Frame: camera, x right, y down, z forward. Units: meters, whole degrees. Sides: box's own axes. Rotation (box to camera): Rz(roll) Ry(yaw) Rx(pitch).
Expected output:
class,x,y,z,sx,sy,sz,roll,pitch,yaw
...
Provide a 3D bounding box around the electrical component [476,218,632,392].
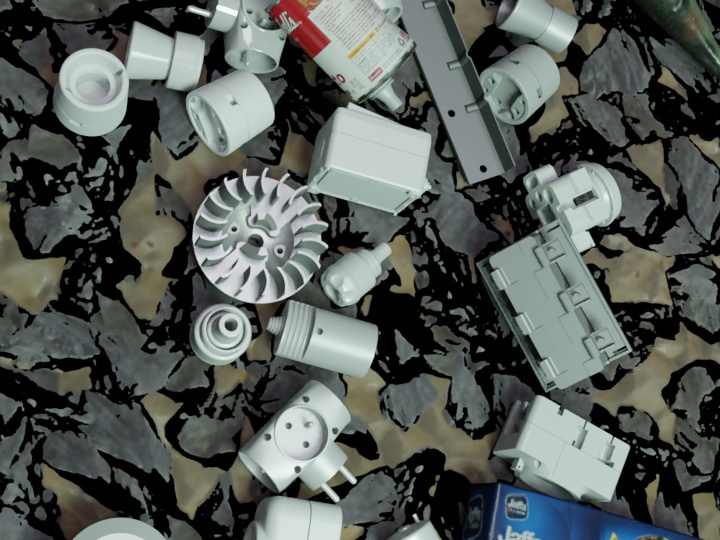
class,x,y,z,sx,sy,sz,roll,pitch,yaw
electrical component,0.154,0.031,0.869,0.079,0.063,0.121,-29,87,19

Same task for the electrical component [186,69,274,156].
class,x,y,z,sx,sy,sz,roll,pitch,yaw
electrical component,-0.100,-0.124,0.835,0.047,0.055,0.055,-35,90,-25

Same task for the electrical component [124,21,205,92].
class,x,y,z,sx,sy,sz,roll,pitch,yaw
electrical component,-0.152,-0.164,0.832,0.055,0.045,0.045,10,74,-16

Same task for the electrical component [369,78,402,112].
class,x,y,z,sx,sy,sz,roll,pitch,yaw
electrical component,0.011,-0.157,0.890,0.035,0.035,0.061,-43,95,-22

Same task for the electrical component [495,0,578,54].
class,x,y,z,sx,sy,sz,roll,pitch,yaw
electrical component,0.158,-0.219,0.949,0.065,0.044,0.044,24,71,-16

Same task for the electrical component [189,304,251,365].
class,x,y,z,sx,sy,sz,roll,pitch,yaw
electrical component,-0.101,0.046,0.790,0.043,0.062,0.043,4,76,-17

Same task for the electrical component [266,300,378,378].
class,x,y,z,sx,sy,sz,roll,pitch,yaw
electrical component,-0.032,0.051,0.821,0.081,0.043,0.043,17,73,-13

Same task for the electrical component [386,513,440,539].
class,x,y,z,sx,sy,sz,roll,pitch,yaw
electrical component,0.049,0.225,0.808,0.040,0.040,0.078,-27,87,-22

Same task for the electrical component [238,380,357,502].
class,x,y,z,sx,sy,sz,roll,pitch,yaw
electrical component,-0.036,0.136,0.799,0.079,0.044,0.077,48,68,-3

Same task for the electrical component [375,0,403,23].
class,x,y,z,sx,sy,sz,roll,pitch,yaw
electrical component,0.005,-0.230,0.899,0.066,0.048,0.055,-25,78,-22

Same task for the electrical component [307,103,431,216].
class,x,y,z,sx,sy,sz,roll,pitch,yaw
electrical component,0.014,-0.087,0.859,0.096,0.062,0.061,15,73,-14

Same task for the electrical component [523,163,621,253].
class,x,y,z,sx,sy,sz,roll,pitch,yaw
electrical component,0.182,-0.056,0.909,0.057,0.058,0.078,-25,86,-19

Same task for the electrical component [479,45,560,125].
class,x,y,z,sx,sy,sz,roll,pitch,yaw
electrical component,0.138,-0.160,0.921,0.047,0.055,0.055,-40,91,-26

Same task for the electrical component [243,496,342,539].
class,x,y,z,sx,sy,sz,roll,pitch,yaw
electrical component,-0.053,0.212,0.770,0.059,0.054,0.095,13,74,-15

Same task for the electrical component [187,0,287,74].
class,x,y,z,sx,sy,sz,roll,pitch,yaw
electrical component,-0.098,-0.206,0.857,0.079,0.044,0.077,13,74,-24

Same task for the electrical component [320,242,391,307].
class,x,y,z,sx,sy,sz,roll,pitch,yaw
electrical component,0.000,0.000,0.849,0.061,0.035,0.035,-40,91,-25

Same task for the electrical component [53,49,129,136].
class,x,y,z,sx,sy,sz,roll,pitch,yaw
electrical component,-0.201,-0.134,0.808,0.055,0.047,0.055,4,76,-17

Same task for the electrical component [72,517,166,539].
class,x,y,z,sx,sy,sz,roll,pitch,yaw
electrical component,-0.167,0.210,0.735,0.080,0.051,0.080,4,76,-17

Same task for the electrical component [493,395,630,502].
class,x,y,z,sx,sy,sz,roll,pitch,yaw
electrical component,0.159,0.147,0.856,0.089,0.050,0.055,30,70,-9
